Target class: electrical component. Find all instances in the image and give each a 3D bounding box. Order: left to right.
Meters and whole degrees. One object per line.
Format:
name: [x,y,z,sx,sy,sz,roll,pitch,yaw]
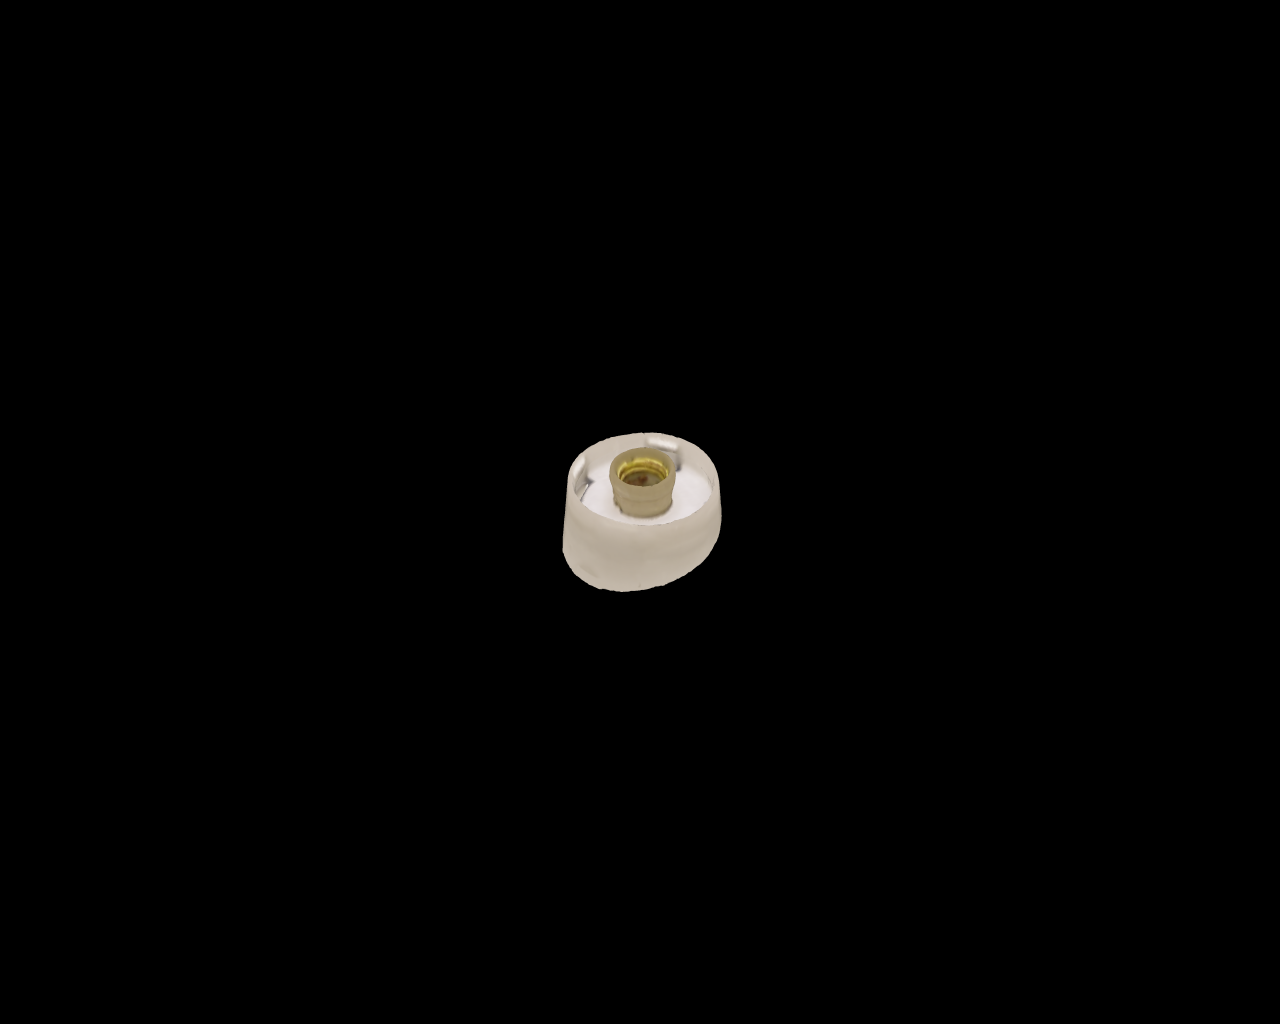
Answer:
electrical component: [0.001,-0.003,0.650,0.099,0.064,0.099,0,40,0]
